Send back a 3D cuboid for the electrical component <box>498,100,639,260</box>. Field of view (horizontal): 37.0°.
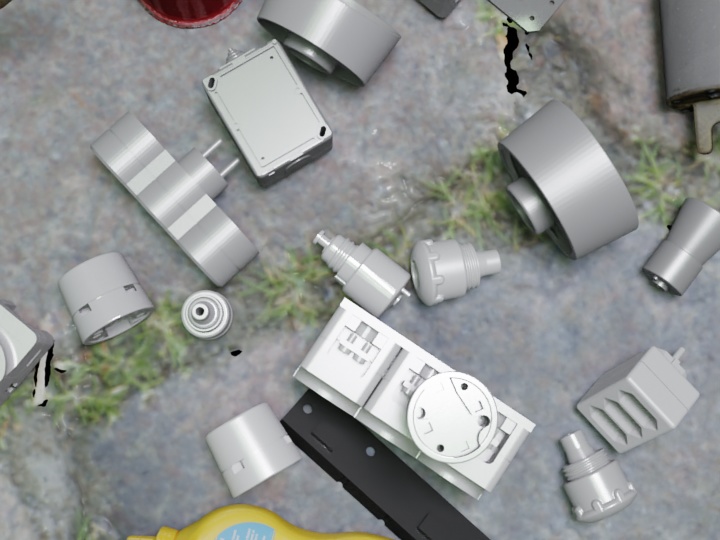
[{"bbox_3d":[0.138,-0.057,0.751,0.060,0.108,0.108,-33,86,2],"label":"electrical component"}]

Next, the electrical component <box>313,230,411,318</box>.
[{"bbox_3d":[0.000,0.000,0.772,0.078,0.040,0.040,39,85,2],"label":"electrical component"}]

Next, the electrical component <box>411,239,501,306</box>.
[{"bbox_3d":[0.070,-0.001,0.773,0.062,0.048,0.048,-9,85,-10],"label":"electrical component"}]

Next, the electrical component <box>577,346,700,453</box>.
[{"bbox_3d":[0.205,0.081,0.762,0.047,0.065,0.077,47,56,3],"label":"electrical component"}]

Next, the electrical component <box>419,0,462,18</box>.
[{"bbox_3d":[0.077,-0.273,0.789,0.089,0.061,0.150,41,85,2],"label":"electrical component"}]

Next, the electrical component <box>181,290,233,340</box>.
[{"bbox_3d":[-0.109,0.031,0.755,0.035,0.061,0.035,0,85,-2],"label":"electrical component"}]

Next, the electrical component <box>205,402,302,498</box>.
[{"bbox_3d":[-0.076,0.125,0.752,0.055,0.055,0.047,-30,83,-4],"label":"electrical component"}]

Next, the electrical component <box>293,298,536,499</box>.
[{"bbox_3d":[0.034,0.089,0.740,0.150,0.089,0.061,34,85,2],"label":"electrical component"}]

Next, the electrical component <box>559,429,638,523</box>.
[{"bbox_3d":[0.163,0.144,0.762,0.048,0.048,0.062,-25,79,-4],"label":"electrical component"}]

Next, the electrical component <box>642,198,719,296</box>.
[{"bbox_3d":[0.236,-0.014,0.780,0.044,0.044,0.065,37,90,2],"label":"electrical component"}]

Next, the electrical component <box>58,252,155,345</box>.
[{"bbox_3d":[-0.181,0.019,0.759,0.055,0.055,0.047,-29,82,-4],"label":"electrical component"}]

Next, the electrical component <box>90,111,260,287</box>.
[{"bbox_3d":[-0.119,-0.062,0.769,0.074,0.052,0.138,-43,87,-5],"label":"electrical component"}]

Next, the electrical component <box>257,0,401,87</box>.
[{"bbox_3d":[-0.022,-0.176,0.762,0.099,0.099,0.064,31,91,2],"label":"electrical component"}]

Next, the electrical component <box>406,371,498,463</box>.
[{"bbox_3d":[0.055,0.091,0.670,0.055,0.047,0.055,0,85,-1],"label":"electrical component"}]

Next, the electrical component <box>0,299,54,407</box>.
[{"bbox_3d":[-0.267,0.067,0.751,0.050,0.055,0.089,39,85,2],"label":"electrical component"}]

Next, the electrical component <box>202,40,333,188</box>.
[{"bbox_3d":[-0.068,-0.115,0.771,0.062,0.061,0.096,-31,86,-4],"label":"electrical component"}]
